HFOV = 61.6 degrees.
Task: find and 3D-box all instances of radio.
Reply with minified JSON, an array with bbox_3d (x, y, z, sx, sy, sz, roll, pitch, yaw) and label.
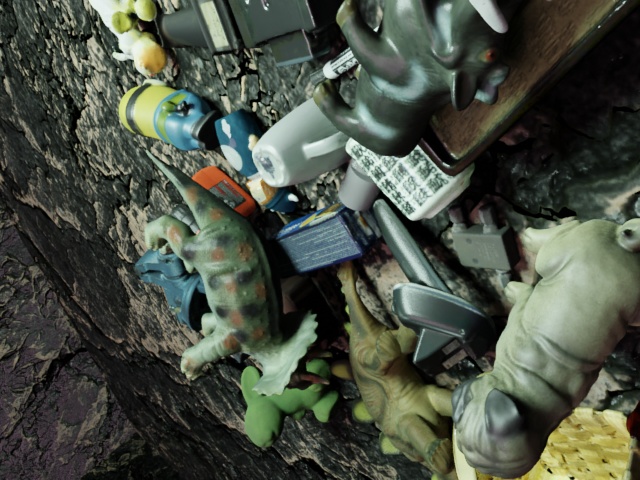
[{"bbox_3d":[0.128,-0.161,0.380,0.131,0.073,0.229,48,147,6],"label":"radio"}]

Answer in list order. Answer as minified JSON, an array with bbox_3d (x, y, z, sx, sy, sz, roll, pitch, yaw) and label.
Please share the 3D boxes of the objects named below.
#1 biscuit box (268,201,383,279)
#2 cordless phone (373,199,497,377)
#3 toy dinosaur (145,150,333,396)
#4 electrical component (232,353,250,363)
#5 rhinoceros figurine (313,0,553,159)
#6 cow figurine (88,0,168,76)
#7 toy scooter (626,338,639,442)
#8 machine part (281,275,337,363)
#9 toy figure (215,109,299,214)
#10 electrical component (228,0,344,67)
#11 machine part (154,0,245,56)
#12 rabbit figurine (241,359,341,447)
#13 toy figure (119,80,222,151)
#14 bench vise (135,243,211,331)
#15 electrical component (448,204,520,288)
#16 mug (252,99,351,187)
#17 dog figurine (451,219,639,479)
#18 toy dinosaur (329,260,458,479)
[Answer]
[{"bbox_3d":[-0.001,-0.002,0.698,0.203,0.059,0.062,-19,107,55],"label":"biscuit box"},{"bbox_3d":[0.113,0.048,0.600,0.184,0.089,0.146,64,-171,28],"label":"cordless phone"},{"bbox_3d":[-0.111,0.052,0.724,0.192,0.131,0.404,-15,100,19],"label":"toy dinosaur"},{"bbox_3d":[-0.119,0.161,0.882,0.048,0.075,0.119,40,141,25],"label":"electrical component"},{"bbox_3d":[0.068,-0.122,0.358,0.112,0.073,0.190,50,149,7],"label":"rhinoceros figurine"},{"bbox_3d":[-0.271,-0.304,0.731,0.098,0.068,0.167,14,129,50],"label":"cow figurine"},{"bbox_3d":[0.310,0.133,0.438,0.135,0.075,0.183,-7,120,51],"label":"toy scooter"},{"bbox_3d":[-0.056,0.119,0.883,0.180,0.056,0.179,32,142,30],"label":"machine part"},{"bbox_3d":[-0.084,-0.097,0.715,0.154,0.058,0.064,61,-176,-16],"label":"toy figure"},{"bbox_3d":[-0.034,-0.240,0.518,0.115,0.058,0.134,7,126,49],"label":"electrical component"},{"bbox_3d":[-0.149,-0.260,0.656,0.139,0.039,0.084,10,136,43],"label":"machine part"},{"bbox_3d":[-0.072,0.277,0.945,0.159,0.170,0.121,23,136,36],"label":"rabbit figurine"},{"bbox_3d":[-0.213,-0.175,0.765,0.180,0.089,0.082,30,135,33],"label":"toy figure"},{"bbox_3d":[-0.211,0.086,0.993,0.241,0.129,0.223,14,125,17],"label":"bench vise"},{"bbox_3d":[0.164,0.007,0.541,0.063,0.021,0.093,2,124,50],"label":"electrical component"},{"bbox_3d":[-0.011,-0.099,0.576,0.110,0.107,0.080,10,130,48],"label":"mug"},{"bbox_3d":[0.187,0.083,0.421,0.121,0.190,0.172,24,135,23],"label":"dog figurine"},{"bbox_3d":[0.125,0.236,0.739,0.471,0.105,0.198,64,154,-2],"label":"toy dinosaur"}]
